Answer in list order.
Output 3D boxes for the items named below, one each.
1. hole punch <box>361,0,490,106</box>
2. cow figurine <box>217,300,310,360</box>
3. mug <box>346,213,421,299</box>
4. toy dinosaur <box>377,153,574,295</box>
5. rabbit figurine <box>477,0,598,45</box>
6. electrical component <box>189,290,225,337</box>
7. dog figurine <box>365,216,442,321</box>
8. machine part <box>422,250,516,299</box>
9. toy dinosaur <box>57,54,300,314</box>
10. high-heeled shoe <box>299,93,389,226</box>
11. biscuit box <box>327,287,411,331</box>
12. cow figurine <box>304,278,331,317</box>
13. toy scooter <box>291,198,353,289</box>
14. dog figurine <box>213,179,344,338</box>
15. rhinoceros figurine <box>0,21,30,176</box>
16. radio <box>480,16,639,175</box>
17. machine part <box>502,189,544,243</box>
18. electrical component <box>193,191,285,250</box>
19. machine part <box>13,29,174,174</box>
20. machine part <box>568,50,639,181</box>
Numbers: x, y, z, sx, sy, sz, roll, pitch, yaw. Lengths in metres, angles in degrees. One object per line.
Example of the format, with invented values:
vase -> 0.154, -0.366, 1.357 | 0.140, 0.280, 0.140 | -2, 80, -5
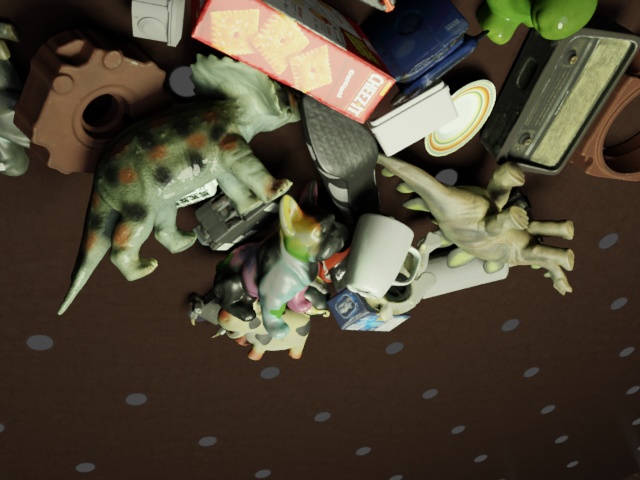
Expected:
hole punch -> 0.122, -0.253, 0.674 | 0.142, 0.116, 0.092 | -33, 123, 13
cow figurine -> -0.096, 0.144, 0.960 | 0.195, 0.086, 0.127 | 13, 107, -44
mug -> 0.087, 0.032, 0.766 | 0.109, 0.081, 0.107 | 29, 75, -21
toy dinosaur -> 0.246, -0.032, 0.864 | 0.471, 0.105, 0.198 | 36, 144, -22
rabbit figurine -> 0.274, -0.292, 0.640 | 0.159, 0.170, 0.121 | -26, 133, 7
electrical component -> -0.185, 0.129, 0.961 | 0.078, 0.045, 0.102 | -31, 132, 13
dog figurine -> 0.113, 0.072, 0.889 | 0.121, 0.172, 0.190 | 30, 156, 8
machine part -> 0.258, 0.054, 1.006 | 0.243, 0.079, 0.079 | -13, 133, -4
toy dinosaur -> -0.178, -0.086, 0.642 | 0.405, 0.131, 0.192 | -31, 96, -10
high-heeled shoe -> 0.024, -0.114, 0.780 | 0.086, 0.145, 0.248 | -38, 118, -9
biscuit box -> 0.093, 0.126, 0.980 | 0.059, 0.063, 0.202 | -39, 154, 19
cow figurine -> -0.050, 0.075, 0.919 | 0.068, 0.098, 0.167 | -38, 130, 26
toy scooter -> -0.002, -0.003, 0.864 | 0.075, 0.135, 0.183 | -44, 155, -17
dog figurine -> -0.063, 0.014, 0.774 | 0.108, 0.192, 0.219 | -33, 141, -52
rhinoceros figurine -> -0.381, -0.161, 0.628 | 0.112, 0.073, 0.190 | -10, 132, -10
radio -> 0.344, -0.212, 0.797 | 0.131, 0.073, 0.229 | 3, 129, -19
machine part -> 0.366, -0.032, 0.989 | 0.084, 0.039, 0.138 | -45, 126, 12
electrical component -> -0.117, -0.038, 0.787 | 0.134, 0.058, 0.115 | -36, 169, 9
machine part -> -0.259, -0.153, 0.631 | 0.179, 0.056, 0.179 | -36, 153, -22
machine part -> 0.504, -0.196, 0.852 | 0.201, 0.087, 0.200 | 3, 129, -21
